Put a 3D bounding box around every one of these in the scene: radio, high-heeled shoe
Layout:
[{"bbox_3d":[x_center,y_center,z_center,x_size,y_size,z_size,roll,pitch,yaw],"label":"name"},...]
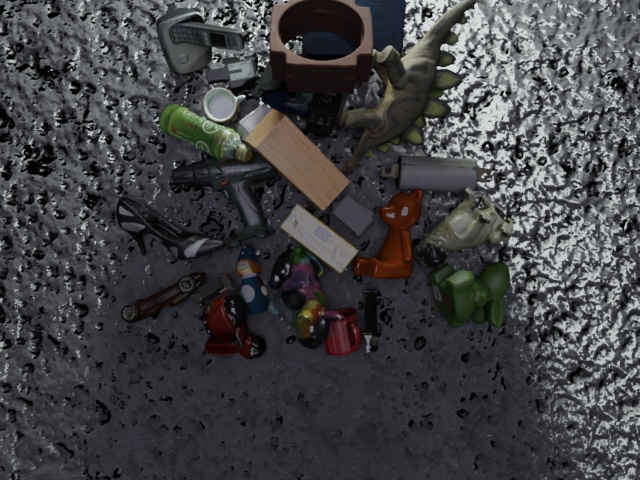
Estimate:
[{"bbox_3d":[0.070,-0.460,1.182,0.230,0.073,0.131,0,92,2],"label":"radio"},{"bbox_3d":[-0.327,-0.035,1.168,0.249,0.086,0.145,-4,110,17],"label":"high-heeled shoe"}]

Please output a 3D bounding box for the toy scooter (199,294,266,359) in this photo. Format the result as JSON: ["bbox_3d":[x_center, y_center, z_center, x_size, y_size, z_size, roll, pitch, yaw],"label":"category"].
[{"bbox_3d":[-0.210,0.200,1.179,0.135,0.075,0.183,-13,123,15],"label":"toy scooter"}]

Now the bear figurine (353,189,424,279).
[{"bbox_3d":[0.153,-0.015,1.158,0.132,0.120,0.195,2,94,-21],"label":"bear figurine"}]

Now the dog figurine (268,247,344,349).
[{"bbox_3d":[-0.026,0.117,1.114,0.108,0.219,0.191,6,92,-22],"label":"dog figurine"}]

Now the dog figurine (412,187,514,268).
[{"bbox_3d":[0.316,-0.003,1.193,0.172,0.121,0.190,25,125,-28],"label":"dog figurine"}]

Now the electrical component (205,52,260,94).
[{"bbox_3d":[-0.189,-0.365,1.194,0.119,0.048,0.074,-15,91,1],"label":"electrical component"}]

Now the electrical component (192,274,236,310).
[{"bbox_3d":[-0.235,0.116,1.185,0.102,0.078,0.045,-31,76,-2],"label":"electrical component"}]

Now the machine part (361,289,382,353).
[{"bbox_3d":[0.115,0.179,1.197,0.039,0.084,0.138,-3,82,25],"label":"machine part"}]

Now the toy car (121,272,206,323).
[{"bbox_3d":[-0.341,0.127,1.183,0.202,0.089,0.053,-26,89,-1],"label":"toy car"}]

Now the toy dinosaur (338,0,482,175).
[{"bbox_3d":[0.188,-0.328,1.139,0.198,0.105,0.471,22,113,-23],"label":"toy dinosaur"}]

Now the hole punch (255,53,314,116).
[{"bbox_3d":[-0.066,-0.336,1.169,0.116,0.092,0.142,7,64,25],"label":"hole punch"}]

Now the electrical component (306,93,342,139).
[{"bbox_3d":[0.013,-0.288,1.154,0.058,0.134,0.115,16,48,2],"label":"electrical component"}]

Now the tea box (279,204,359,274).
[{"bbox_3d":[-0.002,-0.004,1.176,0.169,0.098,0.068,36,91,-2],"label":"tea box"}]

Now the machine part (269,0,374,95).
[{"bbox_3d":[0.002,-0.387,1.068,0.201,0.087,0.201,1,64,-1],"label":"machine part"}]

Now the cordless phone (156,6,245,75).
[{"bbox_3d":[-0.240,-0.411,1.138,0.184,0.146,0.089,14,63,9],"label":"cordless phone"}]

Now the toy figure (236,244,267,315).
[{"bbox_3d":[-0.153,0.086,1.197,0.064,0.058,0.154,-12,91,-1],"label":"toy figure"}]

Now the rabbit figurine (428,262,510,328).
[{"bbox_3d":[0.350,0.115,1.174,0.170,0.121,0.159,-20,95,-15],"label":"rabbit figurine"}]

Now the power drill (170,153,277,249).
[{"bbox_3d":[-0.197,-0.087,1.190,0.232,0.086,0.207,-16,84,-2],"label":"power drill"}]

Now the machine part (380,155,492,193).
[{"bbox_3d":[0.255,-0.144,1.184,0.243,0.079,0.079,2,91,-1],"label":"machine part"}]
